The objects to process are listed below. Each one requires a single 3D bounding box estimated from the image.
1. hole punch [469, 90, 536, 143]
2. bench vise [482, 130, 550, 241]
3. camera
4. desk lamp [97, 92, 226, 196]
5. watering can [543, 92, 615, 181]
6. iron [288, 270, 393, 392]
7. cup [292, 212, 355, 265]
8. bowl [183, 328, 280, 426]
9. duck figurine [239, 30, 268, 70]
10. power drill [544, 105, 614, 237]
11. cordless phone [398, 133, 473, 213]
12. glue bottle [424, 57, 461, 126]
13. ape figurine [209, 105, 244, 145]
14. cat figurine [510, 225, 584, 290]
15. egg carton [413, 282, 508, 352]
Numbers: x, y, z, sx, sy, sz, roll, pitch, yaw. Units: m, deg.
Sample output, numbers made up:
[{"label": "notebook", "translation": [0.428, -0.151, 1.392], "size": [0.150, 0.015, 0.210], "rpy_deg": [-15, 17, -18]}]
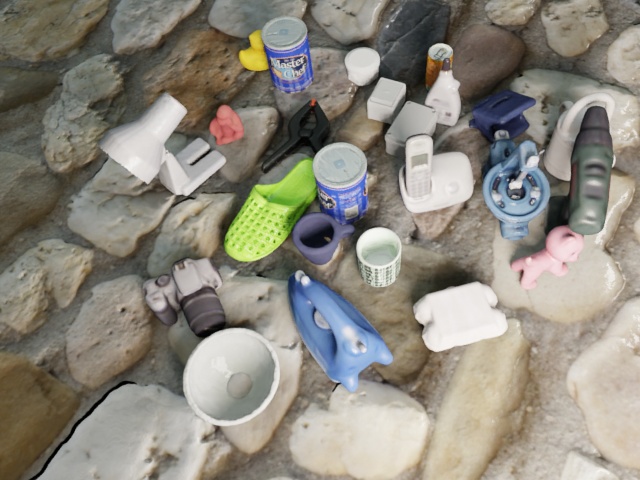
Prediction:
[{"label": "hole punch", "translation": [0.382, -0.270, 1.208], "size": [0.109, 0.091, 0.101], "rpy_deg": [-32, 62, -11]}, {"label": "bench vise", "translation": [0.347, -0.130, 1.059], "size": [0.121, 0.220, 0.207], "rpy_deg": [-20, 61, -5]}, {"label": "camera", "translation": [-0.242, 0.113, 1.057], "size": [0.143, 0.101, 0.136], "rpy_deg": [-26, 61, -8]}, {"label": "desk lamp", "translation": [-0.321, -0.186, 1.168], "size": [0.117, 0.214, 0.203], "rpy_deg": [38, 71, 24]}, {"label": "watering can", "translation": [0.507, -0.203, 1.097], "size": [0.101, 0.194, 0.172], "rpy_deg": [-32, 62, -11]}, {"label": "iron", "translation": [0.010, 0.128, 0.997], "size": [0.119, 0.141, 0.257], "rpy_deg": [-36, 63, -13]}, {"label": "cup", "translation": [0.010, 0.004, 1.094], "size": [0.117, 0.095, 0.091], "rpy_deg": [-11, 60, 1]}, {"label": "bowl", "translation": [-0.146, 0.241, 0.990], "size": [0.167, 0.075, 0.167], "rpy_deg": [-3, 61, 5]}, {"label": "duck figurine", "translation": [-0.147, -0.464, 1.378], "size": [0.104, 0.086, 0.077], "rpy_deg": [-14, 60, -1]}, {"label": "power drill", "translation": [0.468, -0.094, 1.033], "size": [0.075, 0.209, 0.230], "rpy_deg": [8, 62, 11]}, {"label": "cordless phone", "translation": [0.224, -0.140, 1.099], "size": [0.147, 0.185, 0.094], "rpy_deg": [-16, 60, -2]}, {"label": "glue bottle", "translation": [0.260, -0.313, 1.198], "size": [0.078, 0.173, 0.037], "rpy_deg": [19, 65, 16]}, {"label": "ape figurine", "translation": [-0.206, -0.262, 1.268], "size": [0.077, 0.092, 0.076], "rpy_deg": [23, 66, 18]}, {"label": "cat figurine", "translation": [0.416, 0.021, 1.026], "size": [0.128, 0.118, 0.067], "rpy_deg": [-24, 61, -7]}, {"label": "egg carton", "translation": [0.245, 0.135, 1.009], "size": [0.150, 0.069, 0.107], "rpy_deg": [-15, 60, -2]}]
